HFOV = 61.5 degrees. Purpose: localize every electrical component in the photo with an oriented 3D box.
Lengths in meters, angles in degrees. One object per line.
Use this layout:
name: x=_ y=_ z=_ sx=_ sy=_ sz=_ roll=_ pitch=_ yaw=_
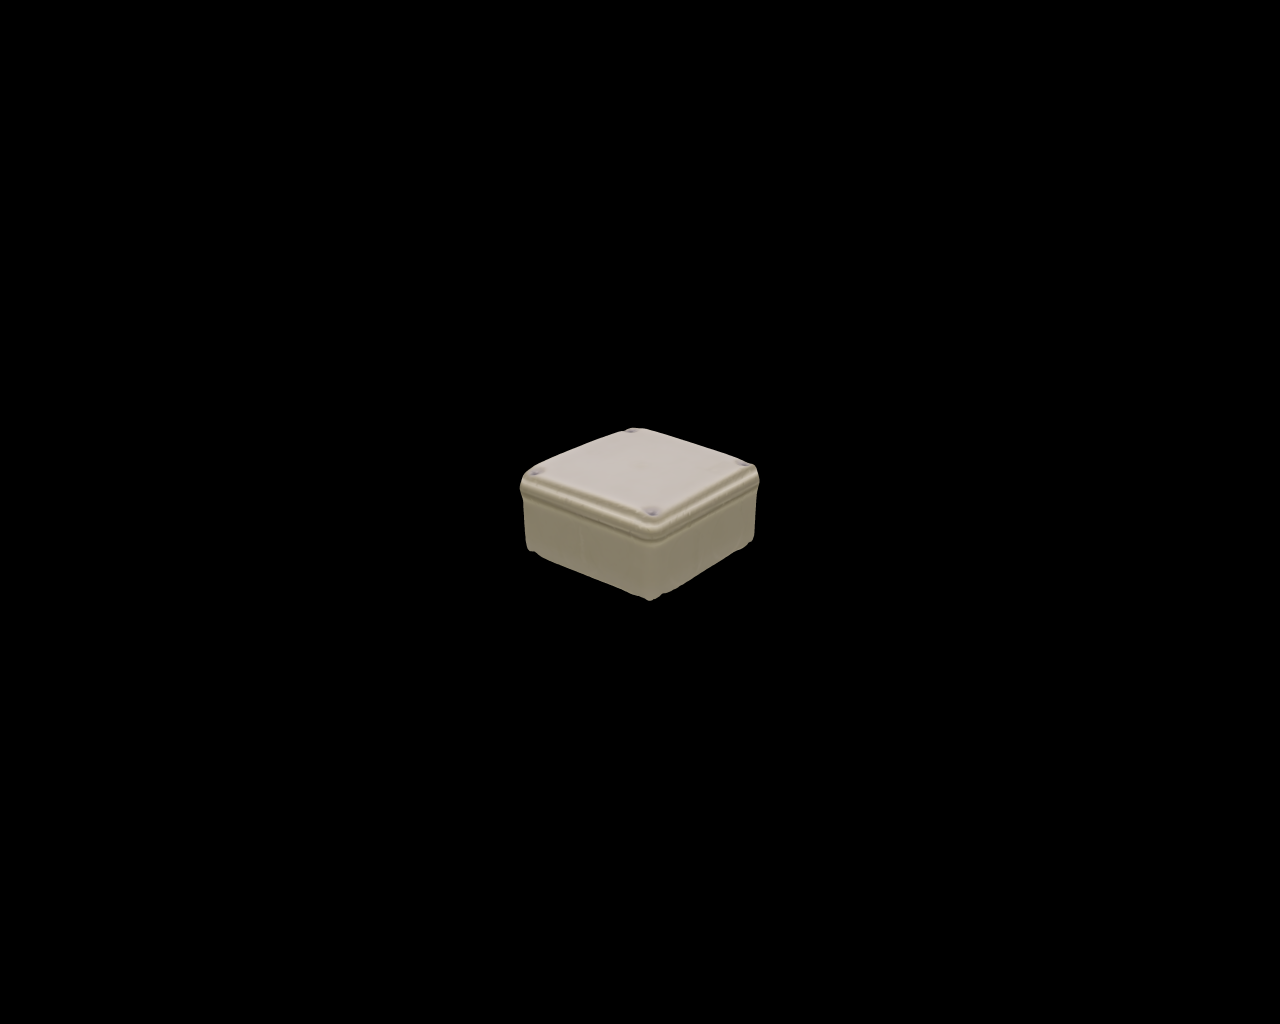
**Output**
electrical component: x=0.001 y=-0.003 z=0.650 sx=0.109 sy=0.056 sz=0.109 roll=20 pitch=32 yaw=36
